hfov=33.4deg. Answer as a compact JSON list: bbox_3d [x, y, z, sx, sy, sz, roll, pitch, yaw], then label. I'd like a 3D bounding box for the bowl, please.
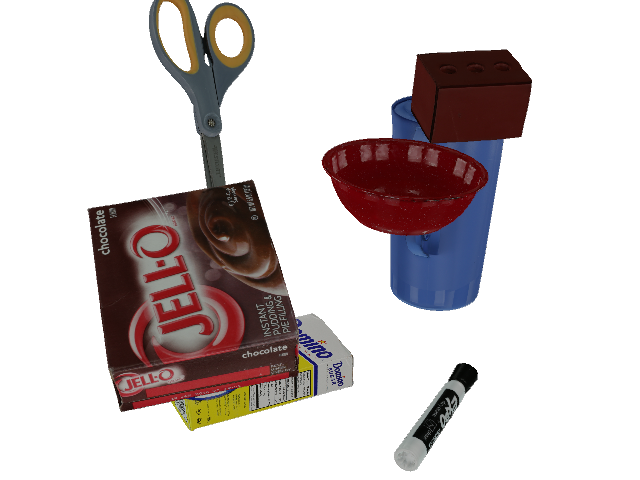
[{"bbox_3d":[0.080,-0.048,1.040,0.162,0.055,0.162,3,25,-2],"label":"bowl"}]

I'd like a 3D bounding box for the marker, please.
[{"bbox_3d":[0.086,0.124,0.773,0.020,0.020,0.120,0,25,31],"label":"marker"}]

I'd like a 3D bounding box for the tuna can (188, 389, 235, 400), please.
[{"bbox_3d":[-0.094,0.085,0.856,0.086,0.086,0.034,0,-42,9],"label":"tuna can"}]

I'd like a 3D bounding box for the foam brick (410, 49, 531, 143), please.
[{"bbox_3d":[0.115,-0.111,0.822,0.078,0.051,0.053,-5,38,-13],"label":"foam brick"}]

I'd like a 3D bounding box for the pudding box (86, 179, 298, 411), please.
[{"bbox_3d":[-0.066,0.025,0.538,0.090,0.039,0.113,-10,45,-10],"label":"pudding box"}]

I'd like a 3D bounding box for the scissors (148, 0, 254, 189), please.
[{"bbox_3d":[-0.074,-0.103,0.836,0.096,0.202,0.016,-22,2,-32],"label":"scissors"}]

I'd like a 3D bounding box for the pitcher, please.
[{"bbox_3d":[0.138,-0.041,1.250,0.149,0.243,0.145,-7,25,-20],"label":"pitcher"}]

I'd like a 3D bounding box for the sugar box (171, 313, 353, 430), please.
[{"bbox_3d":[-0.065,0.127,1.065,0.176,0.048,0.093,-15,32,-21],"label":"sugar box"}]
